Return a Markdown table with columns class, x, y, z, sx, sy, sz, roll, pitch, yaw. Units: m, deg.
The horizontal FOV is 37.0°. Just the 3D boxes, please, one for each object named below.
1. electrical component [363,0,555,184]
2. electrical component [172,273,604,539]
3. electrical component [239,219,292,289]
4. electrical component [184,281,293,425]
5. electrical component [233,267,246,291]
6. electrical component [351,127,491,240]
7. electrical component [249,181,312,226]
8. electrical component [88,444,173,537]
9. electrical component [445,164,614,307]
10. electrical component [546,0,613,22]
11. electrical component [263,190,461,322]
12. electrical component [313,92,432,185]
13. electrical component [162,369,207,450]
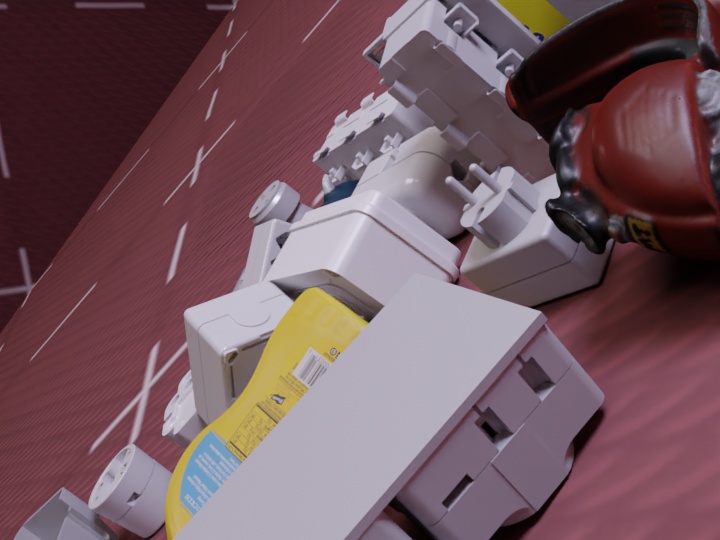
| class | x | y | z | sx | sy | sz | roll | pitch | yaw |
| --- | --- | --- | --- | --- | --- | --- | --- | --- | --- |
| electrical component | 0.070 | -0.104 | 0.621 | 0.079 | 0.121 | 0.063 | -37 | 26 | 37 |
| electrical component | 0.005 | 0.096 | 0.456 | 0.186 | 0.060 | 0.105 | -47 | 24 | -11 |
| electrical component | -0.067 | 0.013 | 0.809 | 0.076 | 0.047 | 0.083 | -15 | 61 | 61 |
| electrical component | -0.068 | 0.063 | 0.665 | 0.062 | 0.096 | 0.061 | -21 | 38 | -28 |
| electrical component | -0.087 | 0.030 | 0.874 | 0.040 | 0.040 | 0.078 | -32 | 27 | 45 |
| electrical component | 0.034 | -0.044 | 0.704 | 0.095 | 0.054 | 0.059 | -25 | 32 | 54 |
| electrical component | -0.062 | -0.045 | 0.928 | 0.045 | 0.055 | 0.045 | -45 | 20 | 21 |
| electrical component | -0.165 | 0.164 | 0.796 | 0.055 | 0.047 | 0.055 | -45 | 20 | 21 |
| electrical component | 0.076 | -0.025 | 0.531 | 0.066 | 0.077 | 0.047 | -26 | 32 | 53 |
| electrical component | 0.152 | -0.186 | 0.602 | 0.108 | 0.109 | 0.056 | -60 | 17 | -23 |
| electrical component | 0.000 | 0.000 | 0.664 | 0.057 | 0.078 | 0.113 | -61 | 20 | -18 |
| electrical component | 0.021 | -0.097 | 0.819 | 0.121 | 0.063 | 0.078 | -22 | 34 | 56 |
| electrical component | -0.095 | 0.101 | 0.732 | 0.058 | 0.057 | 0.078 | -48 | 19 | 12 |
